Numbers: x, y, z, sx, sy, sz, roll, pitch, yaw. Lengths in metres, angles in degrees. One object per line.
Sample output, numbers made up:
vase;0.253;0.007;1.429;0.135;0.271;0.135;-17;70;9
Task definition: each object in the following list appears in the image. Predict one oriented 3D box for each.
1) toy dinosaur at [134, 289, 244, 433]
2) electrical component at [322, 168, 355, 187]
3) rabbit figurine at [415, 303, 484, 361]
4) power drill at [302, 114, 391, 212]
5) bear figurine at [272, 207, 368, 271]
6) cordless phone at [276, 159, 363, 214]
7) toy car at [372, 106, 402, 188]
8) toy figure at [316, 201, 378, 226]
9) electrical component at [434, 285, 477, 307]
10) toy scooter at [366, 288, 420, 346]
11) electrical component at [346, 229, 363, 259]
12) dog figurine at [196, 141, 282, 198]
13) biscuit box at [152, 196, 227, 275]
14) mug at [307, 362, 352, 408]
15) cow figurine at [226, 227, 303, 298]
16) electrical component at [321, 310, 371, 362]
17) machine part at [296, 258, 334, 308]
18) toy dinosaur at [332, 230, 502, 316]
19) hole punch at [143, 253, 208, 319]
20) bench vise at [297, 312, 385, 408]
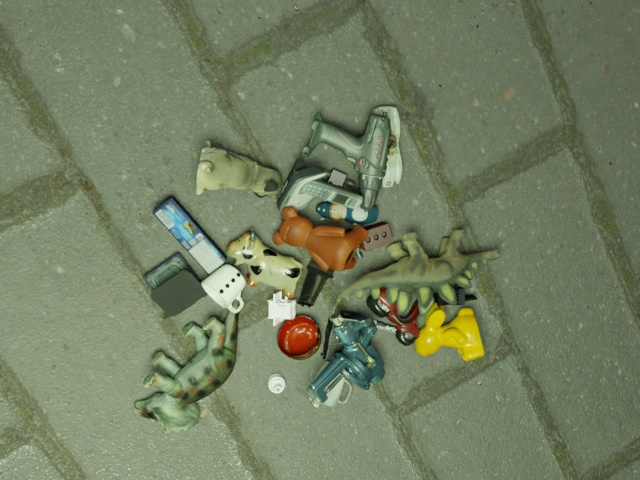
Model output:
toy dinosaur;-0.288;0.313;1.314;0.405;0.131;0.192;-40;116;-8
electrical component;0.038;-0.143;1.352;0.094;0.021;0.063;24;94;-13
rabbit figurine;0.333;0.252;1.427;0.173;0.122;0.162;-16;99;10
power drill;0.063;-0.202;1.292;0.207;0.086;0.231;19;101;7
bear figurine;-0.004;-0.004;1.295;0.196;0.132;0.120;27;112;19
cordless phone;0.001;-0.102;1.291;0.184;0.146;0.089;20;52;-12
toy car;0.165;-0.232;1.346;0.073;0.056;0.201;-6;99;-11
toy figure;0.068;-0.073;1.352;0.154;0.058;0.064;4;73;-10
electrical component;0.358;0.144;1.432;0.119;0.075;0.047;-7;101;-6
toy scooter;0.216;0.173;1.408;0.135;0.075;0.183;-44;101;-11
electrical component;0.062;0.014;1.368;0.078;0.045;0.102;-20;101;-6
dog figurine;-0.180;-0.151;1.237;0.191;0.172;0.121;11;107;-5
biscuit box;-0.310;-0.012;1.283;0.059;0.063;0.202;-40;103;-3
mug;0.034;0.375;1.401;0.109;0.081;0.107;22;85;-9
cow figurine;-0.136;0.051;1.316;0.195;0.085;0.127;21;100;-11
electrical component;0.072;0.254;1.401;0.115;0.058;0.134;13;96;-15
machine part;-0.013;0.109;1.373;0.084;0.039;0.139;26;91;-19
toy dinosaur;0.244;0.084;1.341;0.472;0.105;0.198;-8;68;-11
hole punch;-0.347;0.108;1.290;0.142;0.092;0.115;-37;138;-9
bench vise;0.055;0.299;1.304;0.240;0.129;0.223;-42;125;-21
